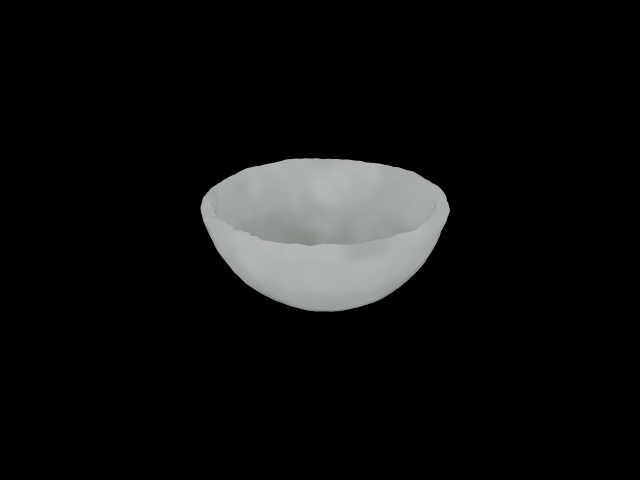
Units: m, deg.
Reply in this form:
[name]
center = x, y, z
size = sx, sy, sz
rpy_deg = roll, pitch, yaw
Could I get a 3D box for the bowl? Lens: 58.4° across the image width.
[bowl]
center = 0.004, 0.001, 0.400
size = 0.167, 0.075, 0.167
rpy_deg = 0, 26, 0
